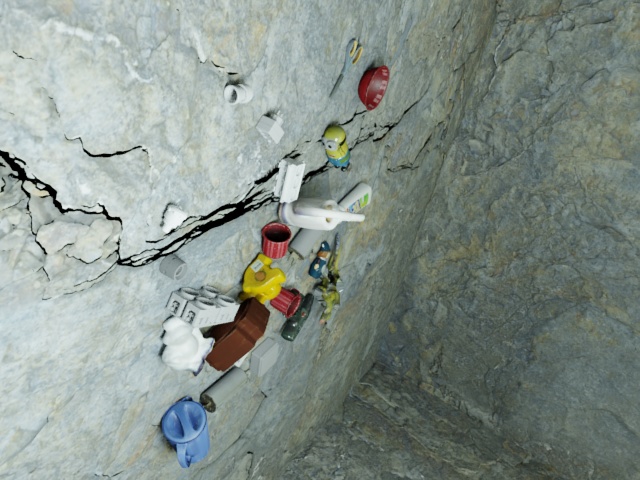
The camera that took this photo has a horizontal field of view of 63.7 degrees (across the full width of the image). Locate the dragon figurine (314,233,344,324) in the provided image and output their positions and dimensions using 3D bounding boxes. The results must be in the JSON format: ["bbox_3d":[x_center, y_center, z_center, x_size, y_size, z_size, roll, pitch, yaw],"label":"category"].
[{"bbox_3d":[0.052,0.175,2.274,0.122,0.412,0.242,12,-3,3],"label":"dragon figurine"}]

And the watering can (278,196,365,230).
[{"bbox_3d":[0.005,-0.085,1.681,0.224,0.104,0.347,8,2,23],"label":"watering can"}]

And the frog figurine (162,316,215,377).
[{"bbox_3d":[-0.382,0.278,1.404,0.122,0.139,0.157,2,-40,53],"label":"frog figurine"}]
